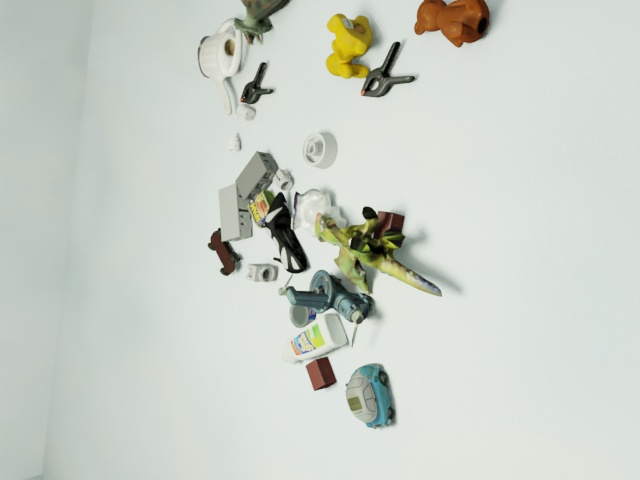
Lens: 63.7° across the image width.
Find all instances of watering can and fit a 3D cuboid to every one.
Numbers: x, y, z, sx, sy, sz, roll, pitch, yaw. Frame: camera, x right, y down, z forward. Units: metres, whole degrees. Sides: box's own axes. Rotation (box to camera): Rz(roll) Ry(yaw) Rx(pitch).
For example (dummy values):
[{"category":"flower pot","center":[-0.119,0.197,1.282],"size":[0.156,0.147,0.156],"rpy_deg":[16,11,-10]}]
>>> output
[{"category":"watering can","center":[-0.364,-0.629,1.879],"size":[0.225,0.104,0.346],"rpy_deg":[13,96,46]}]

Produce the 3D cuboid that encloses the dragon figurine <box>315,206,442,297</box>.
[{"category":"dragon figurine","center":[0.122,0.054,1.321],"size":[0.415,0.123,0.237],"rpy_deg":[45,155,22]}]

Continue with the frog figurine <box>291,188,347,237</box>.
[{"category":"frog figurine","center":[0.005,-0.075,1.492],"size":[0.159,0.122,0.138],"rpy_deg":[11,87,9]}]
